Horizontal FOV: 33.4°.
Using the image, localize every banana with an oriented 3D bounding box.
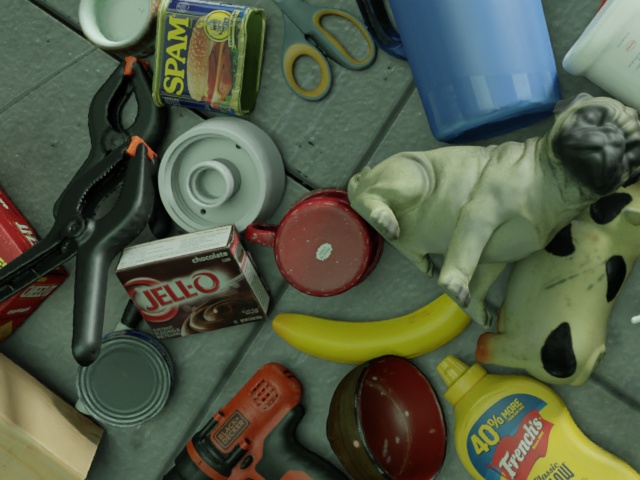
[{"bbox_3d":[0.055,0.073,0.919,0.198,0.037,0.069,-17,66,14],"label":"banana"}]

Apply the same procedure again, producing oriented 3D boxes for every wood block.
[{"bbox_3d":[-0.308,0.159,0.953,0.206,0.091,0.090,40,103,-12],"label":"wood block"}]

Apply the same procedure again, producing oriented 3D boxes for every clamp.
[{"bbox_3d":[-0.215,0.000,0.936,0.165,0.036,0.210,11,66,32],"label":"clamp"},{"bbox_3d":[-0.194,-0.085,1.000,0.120,0.039,0.171,0,84,12],"label":"clamp"}]

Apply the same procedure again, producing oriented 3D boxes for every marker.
[{"bbox_3d":[-0.195,0.108,1.000,0.020,0.020,0.121,29,96,16],"label":"marker"}]

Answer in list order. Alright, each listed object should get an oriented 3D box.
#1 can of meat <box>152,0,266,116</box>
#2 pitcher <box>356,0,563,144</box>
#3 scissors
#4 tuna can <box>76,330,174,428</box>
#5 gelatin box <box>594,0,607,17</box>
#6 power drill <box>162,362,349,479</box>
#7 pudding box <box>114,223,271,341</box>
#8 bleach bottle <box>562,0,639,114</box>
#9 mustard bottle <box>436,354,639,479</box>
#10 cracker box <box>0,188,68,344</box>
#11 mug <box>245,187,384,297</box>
[{"bbox_3d":[-0.099,-0.165,0.958,0.084,0.057,0.102,11,105,14],"label":"can of meat"},{"bbox_3d":[0.107,-0.204,0.877,0.145,0.149,0.243,-15,86,-1],"label":"pitcher"},{"bbox_3d":[-0.040,-0.202,0.970,0.202,0.016,0.096,36,98,16],"label":"scissors"},{"bbox_3d":[-0.177,0.126,0.974,0.086,0.034,0.086,0,96,0],"label":"tuna can"},{"bbox_3d":[0.267,-0.184,0.868,0.073,0.030,0.089,31,96,16],"label":"gelatin box"},{"bbox_3d":[-0.040,0.229,0.927,0.188,0.057,0.184,43,100,14],"label":"power drill"},{"bbox_3d":[-0.111,0.038,0.943,0.114,0.090,0.039,-14,39,15],"label":"pudding box"},{"bbox_3d":[0.316,-0.100,0.815,0.251,0.068,0.102,37,99,1],"label":"bleach bottle"},{"bbox_3d":[0.167,0.167,0.867,0.192,0.058,0.096,46,101,14],"label":"mustard bottle"},{"bbox_3d":[-0.374,0.044,1.032,0.214,0.072,0.164,-43,78,10],"label":"cracker box"},{"bbox_3d":[-0.006,0.001,0.903,0.117,0.081,0.093,11,97,5],"label":"mug"}]
